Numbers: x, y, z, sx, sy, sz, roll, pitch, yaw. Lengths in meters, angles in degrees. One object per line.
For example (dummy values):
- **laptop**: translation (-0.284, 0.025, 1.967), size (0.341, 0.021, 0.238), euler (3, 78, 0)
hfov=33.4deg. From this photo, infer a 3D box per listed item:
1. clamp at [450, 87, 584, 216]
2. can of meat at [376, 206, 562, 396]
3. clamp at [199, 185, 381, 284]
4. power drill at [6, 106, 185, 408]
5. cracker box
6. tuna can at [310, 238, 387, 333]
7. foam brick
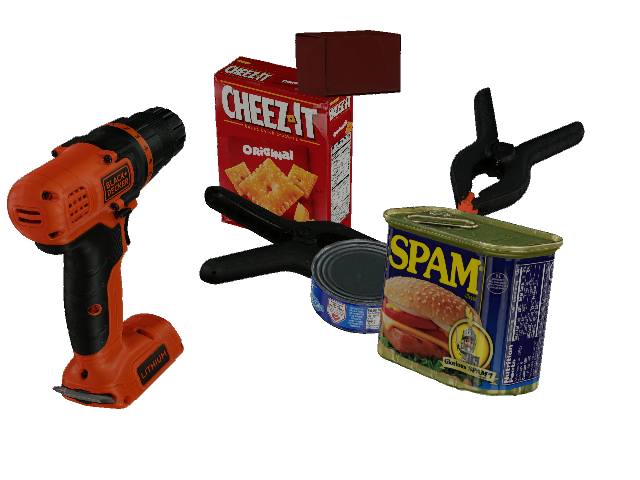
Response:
- **clamp**: translation (0.176, -0.090, 1.086), size (0.120, 0.039, 0.171), euler (29, 56, 29)
- **can of meat**: translation (0.078, 0.032, 0.589), size (0.057, 0.084, 0.102), euler (-6, 16, -39)
- **clamp**: translation (-0.025, 0.011, 1.075), size (0.210, 0.036, 0.164), euler (13, 31, -4)
- **power drill**: translation (-0.144, 0.010, 0.765), size (0.057, 0.188, 0.184), euler (6, 25, 24)
- **cracker box**: translation (-0.046, -0.106, 1.333), size (0.164, 0.214, 0.072), euler (17, 37, 24)
- **tuna can**: translation (0.034, 0.037, 0.862), size (0.086, 0.034, 0.086), euler (2, 35, -2)
- **foam brick**: translation (0.024, -0.153, 0.918), size (0.078, 0.051, 0.053), euler (-8, 17, -28)
